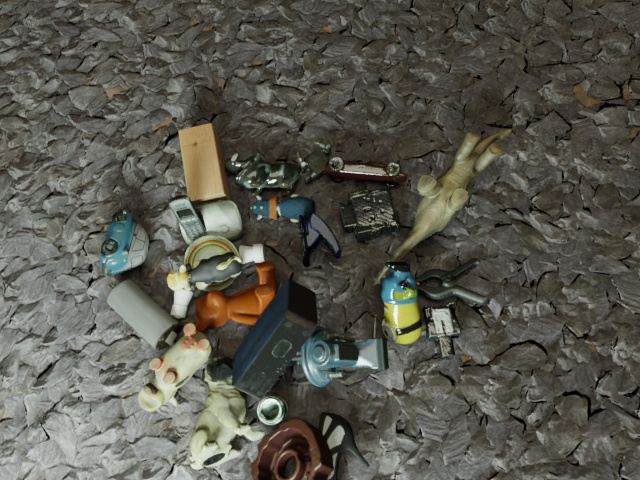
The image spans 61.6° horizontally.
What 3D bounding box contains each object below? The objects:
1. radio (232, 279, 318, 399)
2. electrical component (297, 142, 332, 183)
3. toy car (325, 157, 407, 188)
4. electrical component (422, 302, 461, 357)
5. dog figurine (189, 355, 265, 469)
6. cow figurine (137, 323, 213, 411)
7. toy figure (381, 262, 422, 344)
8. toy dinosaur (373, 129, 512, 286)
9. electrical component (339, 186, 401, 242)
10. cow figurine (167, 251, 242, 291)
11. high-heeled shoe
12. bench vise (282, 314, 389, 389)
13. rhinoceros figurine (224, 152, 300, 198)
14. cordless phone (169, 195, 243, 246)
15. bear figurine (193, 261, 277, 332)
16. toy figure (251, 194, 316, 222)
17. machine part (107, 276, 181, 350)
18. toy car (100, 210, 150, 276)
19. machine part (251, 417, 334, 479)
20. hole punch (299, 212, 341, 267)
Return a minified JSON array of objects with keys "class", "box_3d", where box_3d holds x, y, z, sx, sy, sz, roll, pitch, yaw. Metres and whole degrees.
[{"class":"radio","box_3d":[-0.095,0.205,1.101,0.073,0.131,0.229,29,109,-17]},{"class":"electrical component","box_3d":[-0.011,-0.201,1.361,0.102,0.045,0.078,-30,68,-8]},{"class":"toy car","box_3d":[0.112,-0.169,1.314,0.202,0.089,0.053,5,73,8]},{"class":"electrical component","box_3d":[0.270,0.198,1.175,0.075,0.047,0.119,-10,68,1]},{"class":"dog figurine","box_3d":[-0.226,0.358,1.134,0.172,0.121,0.191,-28,54,-10]},{"class":"cow figurine","box_3d":[-0.310,0.279,1.146,0.086,0.127,0.195,37,73,17]},{"class":"toy figure","box_3d":[0.177,0.136,1.157,0.089,0.082,0.180,3,100,18]},{"class":"toy dinosaur","box_3d":[0.275,-0.084,1.207,0.105,0.198,0.471,42,79,18]},{"class":"electrical component","box_3d":[0.116,-0.061,1.288,0.134,0.058,0.115,-13,66,-1]},{"class":"cow figurine","box_3d":[-0.259,0.074,1.211,0.167,0.098,0.068,-19,90,-18]},{"class":"high-heeled shoe","box_3d":[-0.014,0.471,1.074,0.145,0.086,0.249,39,74,25]},{"class":"bench vise","box_3d":[0.015,0.241,1.129,0.241,0.223,0.128,-14,82,33]},{"class":"rhinoceros figurine","box_3d":[-0.146,-0.168,1.343,0.190,0.073,0.112,7,70,7]},{"class":"cordless phone","box_3d":[-0.265,-0.063,1.251,0.147,0.184,0.089,-12,63,0]},{"class":"bear figurine","box_3d":[-0.193,0.131,1.201,0.196,0.131,0.120,-2,37,0]},{"class":"toy figure","box_3d":[-0.090,-0.076,1.311,0.155,0.057,0.064,1,61,10]},{"class":"machine part","box_3d":[-0.402,0.169,1.224,0.243,0.079,0.079,38,75,16]},{"class":"toy car","box_3d":[-0.462,0.014,1.288,0.103,0.109,0.162,16,57,-13]},{"class":"machine part","box_3d":[-0.055,0.445,1.054,0.179,0.056,0.179,-23,47,27]},{"class":"hole punch","box_3d":[-0.003,-0.004,1.238,0.092,0.142,0.115,-9,81,2]}]
